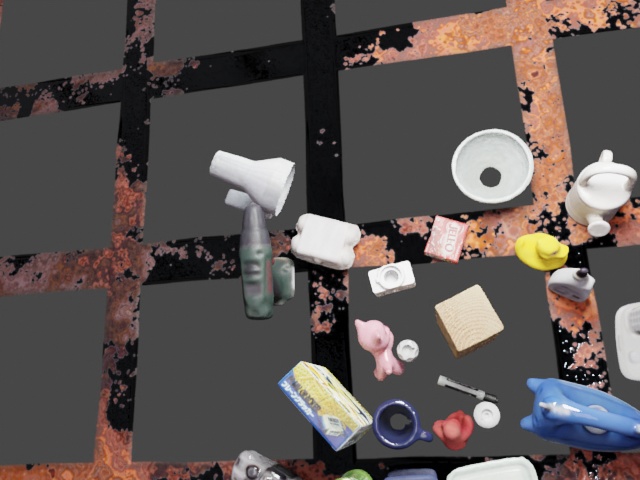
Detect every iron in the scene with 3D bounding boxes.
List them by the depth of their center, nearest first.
[{"bbox_3d":[0.504,0.324,1.030,0.257,0.142,0.119,10,77,15],"label":"iron"}]

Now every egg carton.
[{"bbox_3d":[0.012,0.005,1.263,0.150,0.069,0.107,13,78,15],"label":"egg carton"}]

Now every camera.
[{"bbox_3d":[-0.122,0.511,1.135,0.143,0.101,0.137,24,81,17],"label":"camera"}]

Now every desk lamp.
[{"bbox_3d":[-0.141,-0.120,1.254,0.202,0.214,0.118,17,79,16],"label":"desk lamp"}]

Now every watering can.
[{"bbox_3d":[0.548,-0.093,1.108,0.100,0.194,0.173,-11,73,9],"label":"watering can"}]

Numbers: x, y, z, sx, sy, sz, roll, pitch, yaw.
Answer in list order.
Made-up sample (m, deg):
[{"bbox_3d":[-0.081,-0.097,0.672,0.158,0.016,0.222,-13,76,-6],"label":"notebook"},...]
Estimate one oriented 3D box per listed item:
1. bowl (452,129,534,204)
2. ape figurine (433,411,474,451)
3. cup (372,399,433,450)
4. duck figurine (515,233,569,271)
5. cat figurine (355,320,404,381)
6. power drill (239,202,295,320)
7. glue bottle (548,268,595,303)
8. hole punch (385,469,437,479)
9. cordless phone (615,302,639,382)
[{"bbox_3d":[0.366,-0.147,1.226,0.167,0.075,0.167,-3,74,11],"label":"bowl"},{"bbox_3d":[0.255,0.365,1.098,0.077,0.092,0.076,4,76,14],"label":"ape figurine"},{"bbox_3d":[0.165,0.363,1.117,0.117,0.095,0.092,17,79,16],"label":"cup"},{"bbox_3d":[0.450,0.017,1.156,0.104,0.086,0.077,16,79,16],"label":"duck figurine"},{"bbox_3d":[0.118,0.216,1.156,0.067,0.118,0.127,-23,71,5],"label":"cat figurine"},{"bbox_3d":[-0.115,0.059,1.202,0.075,0.209,0.229,-6,74,11],"label":"power drill"},{"bbox_3d":[0.484,0.077,1.086,0.078,0.173,0.037,27,82,18],"label":"glue bottle"},{"bbox_3d":[0.179,0.490,1.081,0.108,0.091,0.101,-8,73,10],"label":"hole punch"},{"bbox_3d":[0.602,0.178,1.026,0.094,0.185,0.147,-3,74,12],"label":"cordless phone"}]
